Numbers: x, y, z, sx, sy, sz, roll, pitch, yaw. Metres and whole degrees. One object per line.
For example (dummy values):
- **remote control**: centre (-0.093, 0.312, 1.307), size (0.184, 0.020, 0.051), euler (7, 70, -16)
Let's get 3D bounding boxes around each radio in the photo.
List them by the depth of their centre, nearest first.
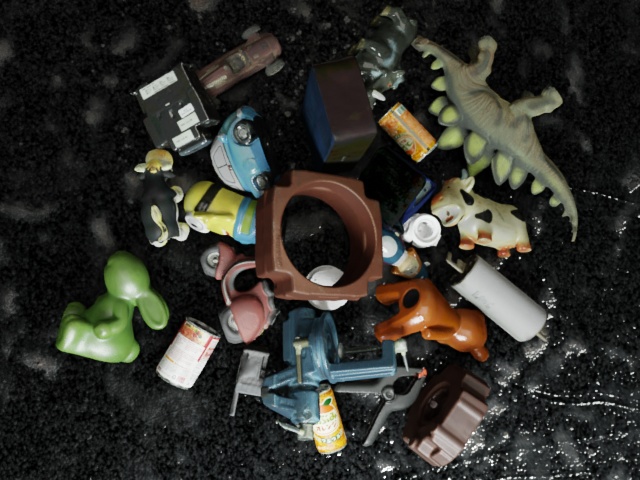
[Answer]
- **radio**: centre (0.023, -0.194, 0.879), size (0.073, 0.229, 0.131), euler (-14, 85, -9)

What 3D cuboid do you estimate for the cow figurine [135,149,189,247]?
- **cow figurine**: centre (-0.271, -0.075, 0.899), size (0.068, 0.098, 0.167), euler (-10, 88, -2)

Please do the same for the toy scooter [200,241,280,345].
- **toy scooter**: centre (-0.119, 0.081, 0.926), size (0.135, 0.075, 0.183), euler (-18, 86, -9)

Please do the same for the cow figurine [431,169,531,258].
- **cow figurine**: centre (0.285, -0.047, 0.964), size (0.195, 0.085, 0.127), euler (13, 66, -25)

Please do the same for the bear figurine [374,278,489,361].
- **bear figurine**: centre (0.206, 0.146, 0.959), size (0.195, 0.132, 0.120), euler (34, 45, -34)

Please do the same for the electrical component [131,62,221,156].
- **electrical component**: centre (-0.238, -0.213, 0.908), size (0.115, 0.058, 0.134), euler (-22, 95, 18)

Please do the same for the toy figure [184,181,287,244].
- **toy figure**: centre (-0.144, -0.043, 0.923), size (0.180, 0.082, 0.089), euler (12, 60, 0)

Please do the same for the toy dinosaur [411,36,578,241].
- **toy dinosaur**: centre (0.333, -0.205, 0.987), size (0.471, 0.105, 0.198), euler (43, 91, 5)

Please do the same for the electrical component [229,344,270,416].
- **electrical component**: centre (-0.121, 0.240, 0.917), size (0.048, 0.075, 0.119), euler (11, 82, -7)

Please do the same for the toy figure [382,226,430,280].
- **toy figure**: centre (0.137, 0.028, 0.971), size (0.154, 0.058, 0.064), euler (40, 122, -6)

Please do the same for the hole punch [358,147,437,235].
- **hole punch**: centre (0.131, -0.091, 0.954), size (0.142, 0.092, 0.115), euler (43, 112, 17)

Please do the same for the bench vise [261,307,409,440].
- **bench vise**: centre (0.025, 0.208, 0.879), size (0.241, 0.128, 0.224), euler (-9, 48, 12)

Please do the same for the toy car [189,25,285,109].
- **toy car**: centre (-0.158, -0.300, 0.947), size (0.202, 0.053, 0.089), euler (-33, 95, -9)

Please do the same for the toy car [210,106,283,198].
- **toy car**: centre (-0.132, -0.143, 0.926), size (0.103, 0.109, 0.161), euler (-14, 102, 15)

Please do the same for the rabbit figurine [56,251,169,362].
- **rabbit figurine**: centre (-0.324, 0.107, 0.872), size (0.159, 0.121, 0.170), euler (23, 88, -13)

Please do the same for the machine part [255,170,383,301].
- **machine part**: centre (-0.002, -0.003, 0.872), size (0.201, 0.087, 0.201), euler (5, 77, -27)

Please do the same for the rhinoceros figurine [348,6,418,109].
- **rhinoceros figurine**: centre (0.110, -0.327, 0.977), size (0.112, 0.073, 0.190), euler (30, 82, -16)

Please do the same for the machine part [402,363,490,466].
- **machine part**: centre (0.211, 0.291, 0.915), size (0.056, 0.179, 0.179), euler (37, 84, -2)

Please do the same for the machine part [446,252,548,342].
- **machine part**: centre (0.324, 0.106, 0.981), size (0.243, 0.079, 0.079), euler (39, 83, -6)
